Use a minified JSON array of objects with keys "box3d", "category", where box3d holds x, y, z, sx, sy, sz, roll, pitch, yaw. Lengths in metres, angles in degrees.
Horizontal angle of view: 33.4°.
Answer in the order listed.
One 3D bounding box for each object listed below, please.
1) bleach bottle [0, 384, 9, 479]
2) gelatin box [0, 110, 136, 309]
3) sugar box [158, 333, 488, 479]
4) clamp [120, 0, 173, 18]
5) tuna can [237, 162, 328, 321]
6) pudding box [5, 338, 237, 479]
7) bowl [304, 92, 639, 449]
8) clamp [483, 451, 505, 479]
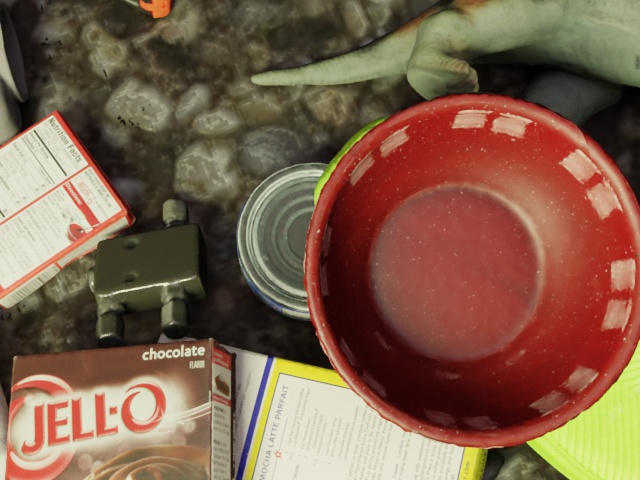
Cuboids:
[{"box3d":[-0.226,0.071,0.557,0.102,0.068,0.251,-25,82,-7],"category":"bleach bottle"},{"box3d":[-0.160,-0.017,0.593,0.089,0.030,0.073,-35,81,-10],"category":"gelatin box"},{"box3d":[-0.008,0.111,0.544,0.176,0.048,0.093,11,77,19],"category":"sugar box"},{"box3d":[-0.141,-0.207,0.629,0.120,0.039,0.171,-19,79,-4],"category":"clamp"},{"box3d":[-0.004,0.001,0.592,0.086,0.034,0.086,0,79,-1],"category":"tuna can"},{"box3d":[-0.098,0.099,0.524,0.113,0.039,0.090,-6,72,14],"category":"pudding box"},{"box3d":[0.070,0.014,0.507,0.162,0.055,0.162,0,86,-5],"category":"bowl"},{"box3d":[0.029,0.207,0.549,0.210,0.036,0.164,-11,77,-4],"category":"clamp"}]
